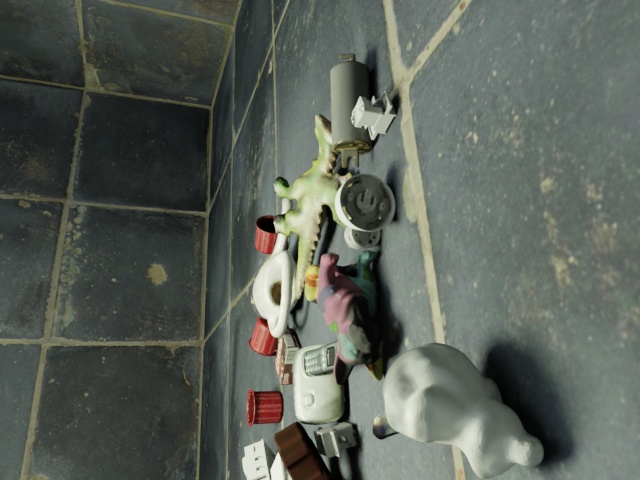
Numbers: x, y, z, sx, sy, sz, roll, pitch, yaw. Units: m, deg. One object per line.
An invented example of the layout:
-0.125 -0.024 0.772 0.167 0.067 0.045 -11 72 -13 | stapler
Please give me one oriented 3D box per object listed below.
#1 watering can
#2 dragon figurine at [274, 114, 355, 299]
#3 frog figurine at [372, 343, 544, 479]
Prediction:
-0.107 0.078 1.334 0.221 0.104 0.353 140 135 -64 | watering can
0.003 -0.055 1.084 0.243 0.122 0.408 11 105 63 | dragon figurine
0.148 0.177 0.543 0.159 0.137 0.123 -2 79 55 | frog figurine
